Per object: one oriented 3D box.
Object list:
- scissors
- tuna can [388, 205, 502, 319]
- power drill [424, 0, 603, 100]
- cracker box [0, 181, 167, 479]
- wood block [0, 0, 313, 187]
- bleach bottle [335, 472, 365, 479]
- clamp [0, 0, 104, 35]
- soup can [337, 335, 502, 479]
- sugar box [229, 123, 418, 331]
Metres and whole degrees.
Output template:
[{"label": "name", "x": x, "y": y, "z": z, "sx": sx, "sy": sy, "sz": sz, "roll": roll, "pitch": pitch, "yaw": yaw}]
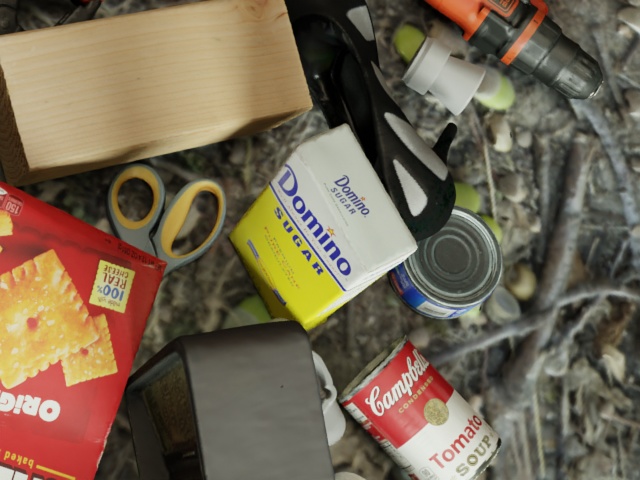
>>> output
[{"label": "scissors", "x": -0.142, "y": 0.026, "z": 0.760, "sx": 0.096, "sy": 0.016, "sz": 0.201, "roll": 35, "pitch": 66, "yaw": -1}, {"label": "tuna can", "x": 0.096, "y": 0.016, "z": 0.823, "sx": 0.086, "sy": 0.034, "sz": 0.086, "roll": 5, "pitch": 70, "yaw": -15}, {"label": "power drill", "x": 0.195, "y": -0.230, "z": 0.923, "sx": 0.184, "sy": 0.057, "sz": 0.187, "roll": 36, "pitch": 66, "yaw": -2}, {"label": "cracker box", "x": -0.203, "y": 0.079, "z": 0.650, "sx": 0.164, "sy": 0.072, "sz": 0.213, "roll": 31, "pitch": 67, "yaw": -36}, {"label": "wood block", "x": -0.124, "y": -0.107, "z": 0.754, "sx": 0.205, "sy": 0.090, "sz": 0.091, "roll": -16, "pitch": 91, "yaw": -25}, {"label": "bleach bottle", "x": -0.016, "y": 0.280, "z": 0.686, "sx": 0.102, "sy": 0.068, "sz": 0.250, "roll": 35, "pitch": 68, "yaw": -3}, {"label": "clamp", "x": -0.241, "y": -0.160, "z": 0.767, "sx": 0.171, "sy": 0.039, "sz": 0.120, "roll": -37, "pitch": 117, "yaw": -27}, {"label": "soup can", "x": 0.071, "y": 0.128, "z": 0.760, "sx": 0.102, "sy": 0.069, "sz": 0.068, "roll": 47, "pitch": 66, "yaw": 2}, {"label": "sugar box", "x": -0.005, "y": 0.001, "z": 0.720, "sx": 0.048, "sy": 0.176, "sz": 0.093, "roll": -26, "pitch": 81, "yaw": -23}]
